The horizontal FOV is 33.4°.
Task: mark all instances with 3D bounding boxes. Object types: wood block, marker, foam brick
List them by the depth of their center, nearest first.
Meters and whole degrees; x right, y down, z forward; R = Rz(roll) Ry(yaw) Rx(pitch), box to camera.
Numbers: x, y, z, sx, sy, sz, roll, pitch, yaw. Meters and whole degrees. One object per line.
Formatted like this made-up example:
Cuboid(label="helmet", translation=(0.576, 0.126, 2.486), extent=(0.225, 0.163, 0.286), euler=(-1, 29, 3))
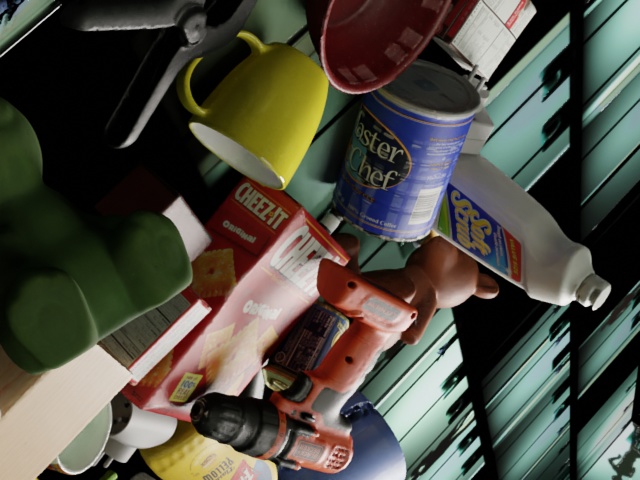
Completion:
Cuboid(label="wood block", translation=(-0.250, 0.133, 0.775), extent=(0.206, 0.090, 0.090), euler=(-46, 151, -9))
Cuboid(label="foam brick", translation=(-0.128, -0.013, 0.826), extent=(0.051, 0.053, 0.078), euler=(-46, 150, -10))
Cuboid(label="marker", translation=(-0.007, 0.001, 1.051), extent=(0.121, 0.020, 0.020), euler=(-49, 151, -5))

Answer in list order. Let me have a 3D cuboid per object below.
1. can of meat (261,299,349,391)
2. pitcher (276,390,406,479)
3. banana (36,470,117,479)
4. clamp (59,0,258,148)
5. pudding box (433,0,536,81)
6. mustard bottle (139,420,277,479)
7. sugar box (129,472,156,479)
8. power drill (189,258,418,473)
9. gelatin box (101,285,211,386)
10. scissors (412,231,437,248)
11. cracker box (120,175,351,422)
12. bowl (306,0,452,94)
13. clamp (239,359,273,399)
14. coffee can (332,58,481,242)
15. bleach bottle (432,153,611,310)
Cuboid(label="can of meat", translation=(-0.013, 0.112, 1.055), extent=(0.084, 0.057, 0.102), euler=(-62, 171, -17))
Cuboid(label="pitcher", translation=(-0.027, 0.281, 1.235), extent=(0.242, 0.149, 0.145), euler=(-29, -173, -31))
Cuboid(label="banana", translation=(-0.247, 0.212, 0.930), extent=(0.069, 0.037, 0.197), euler=(-66, 155, -14))
Cuboid(label="clamp", translation=(-0.101, -0.152, 0.720), extent=(0.171, 0.039, 0.120), euler=(-49, 156, -18))
Cuboid(label="pudding box", translation=(0.155, -0.213, 1.023), extent=(0.090, 0.039, 0.113), euler=(-54, 149, 7))
Cuboid(label="mustard bottle", translation=(-0.097, 0.239, 1.084), extent=(0.096, 0.058, 0.191), euler=(-39, 129, -9))
Cuboid(label="sugar box", translation=(-0.124, 0.310, 1.067), extent=(0.048, 0.176, 0.093), euler=(-44, 152, -8))
Cuboid(label="power drill", translation=(-0.009, 0.113, 0.948), extent=(0.184, 0.057, 0.188), euler=(25, 97, -43))
Cuboid(label="gelatin box", translation=(-0.144, 0.061, 0.859), extent=(0.089, 0.073, 0.030), euler=(-46, 152, -4))
Cuboid(label="scissors", translation=(0.146, -0.069, 1.193), extent=(0.096, 0.016, 0.202), euler=(-27, 144, -35))
Cuboid(label="cracker box", translation=(-0.078, 0.060, 0.946), extent=(0.213, 0.072, 0.164), euler=(-50, 158, -2))
Cuboid(label="bowl", translation=(0.041, -0.200, 0.853), extent=(0.161, 0.055, 0.162), euler=(-36, 147, -28))
Cuboid(label="clamp", translation=(-0.066, 0.180, 1.150), extent=(0.164, 0.036, 0.210), euler=(11, 110, -58))
Cuboid(label="coffee can", translation=(0.077, -0.084, 0.989), extent=(0.102, 0.103, 0.140), euler=(-21, 139, -43))
Cuboid(label="bleach bottle", translation=(0.177, -0.020, 1.050), extent=(0.068, 0.251, 0.103), euler=(-31, 145, -34))
